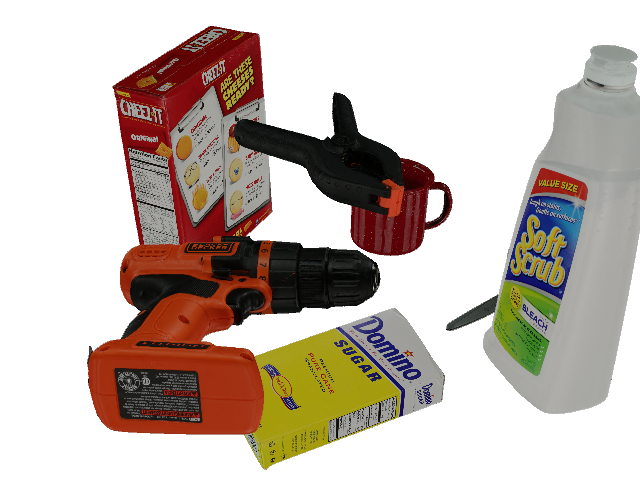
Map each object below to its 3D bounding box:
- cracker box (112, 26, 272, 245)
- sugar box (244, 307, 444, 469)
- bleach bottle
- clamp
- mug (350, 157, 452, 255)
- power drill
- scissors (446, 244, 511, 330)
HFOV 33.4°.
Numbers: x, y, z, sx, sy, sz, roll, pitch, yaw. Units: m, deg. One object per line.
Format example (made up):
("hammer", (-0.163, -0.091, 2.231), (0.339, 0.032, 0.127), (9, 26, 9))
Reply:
("cracker box", (-0.124, -0.087, 1.084), (0.072, 0.214, 0.164), (14, 37, 26))
("sugar box", (0.011, 0.126, 0.938), (0.176, 0.048, 0.093), (-20, 48, -16))
("bleach bottle", (0.169, -0.010, 0.716), (0.068, 0.251, 0.103), (-9, 33, -19))
("clamp", (0.005, -0.073, 0.916), (0.120, 0.039, 0.172), (-19, 40, -19))
("mug", (0.087, -0.037, 1.169), (0.117, 0.081, 0.093), (-4, 29, -10))
("power drill", (-0.058, 0.054, 0.693), (0.184, 0.057, 0.187), (-1, 22, 9))
("scissors", (0.165, 0.035, 0.951), (0.201, 0.016, 0.096), (-9, 37, -31))
